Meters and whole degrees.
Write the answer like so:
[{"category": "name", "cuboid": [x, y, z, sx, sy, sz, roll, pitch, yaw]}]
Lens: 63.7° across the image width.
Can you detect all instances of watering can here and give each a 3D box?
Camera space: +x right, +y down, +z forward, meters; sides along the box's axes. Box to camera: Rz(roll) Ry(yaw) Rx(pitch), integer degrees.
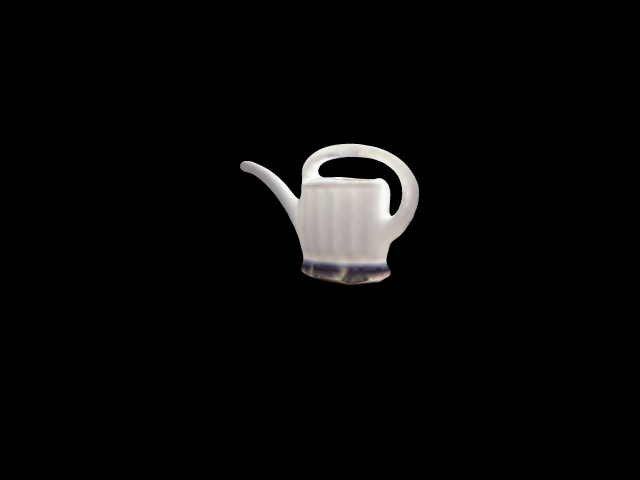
[{"category": "watering can", "cuboid": [0.003, -0.043, 0.850, 0.347, 0.224, 0.104, 3, 4, 36]}]
